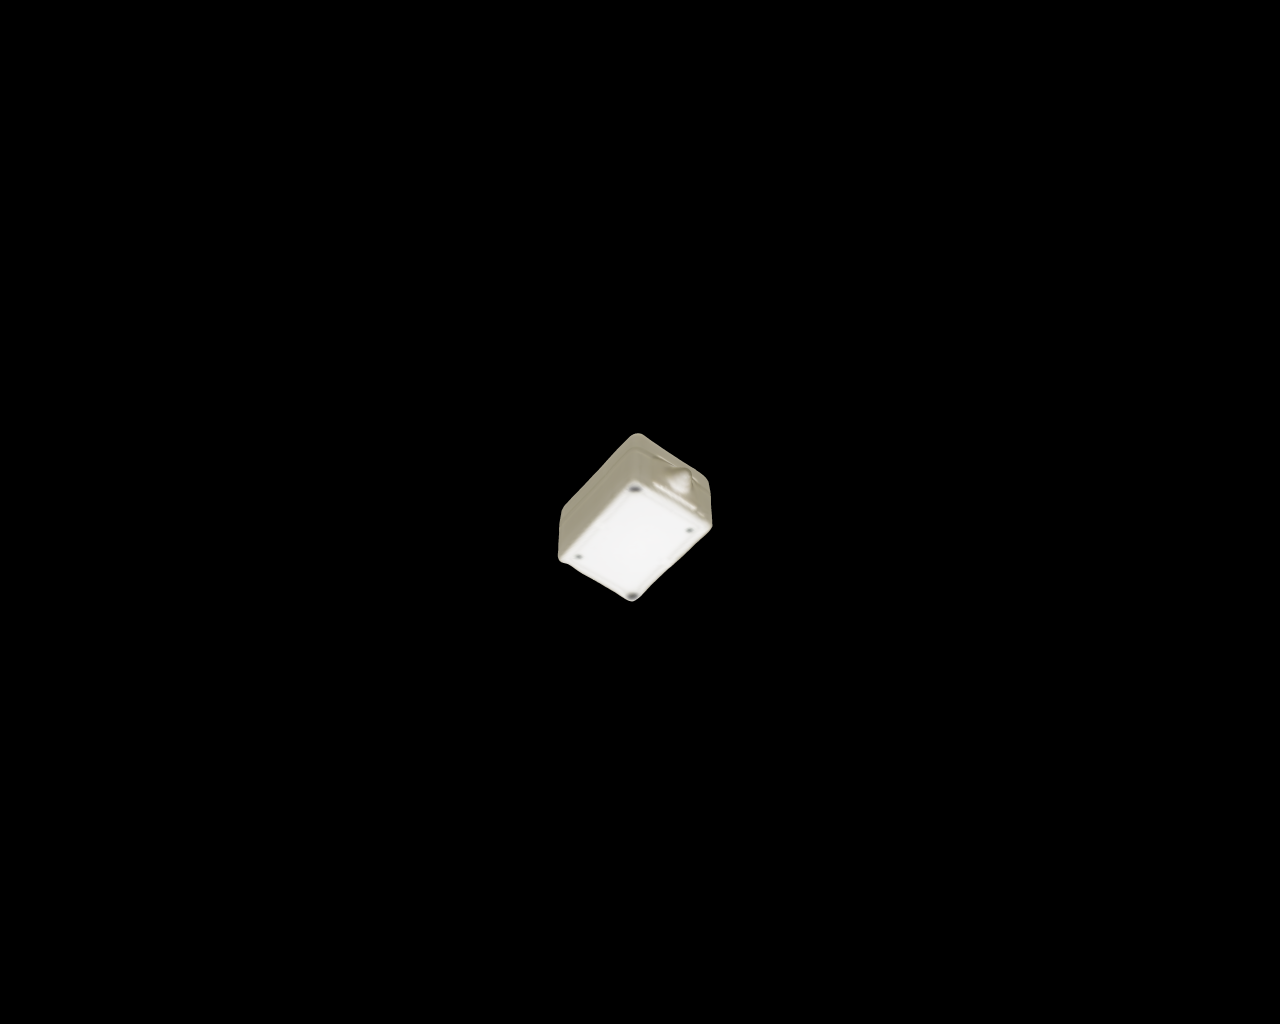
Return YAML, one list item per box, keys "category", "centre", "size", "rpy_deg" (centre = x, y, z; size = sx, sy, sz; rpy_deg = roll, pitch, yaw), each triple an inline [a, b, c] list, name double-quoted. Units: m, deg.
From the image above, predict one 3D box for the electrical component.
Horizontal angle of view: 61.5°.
- category: "electrical component"
  centre: [0.001, -0.003, 0.650]
  size: [0.061, 0.096, 0.061]
  rpy_deg: [32, 32, -22]
